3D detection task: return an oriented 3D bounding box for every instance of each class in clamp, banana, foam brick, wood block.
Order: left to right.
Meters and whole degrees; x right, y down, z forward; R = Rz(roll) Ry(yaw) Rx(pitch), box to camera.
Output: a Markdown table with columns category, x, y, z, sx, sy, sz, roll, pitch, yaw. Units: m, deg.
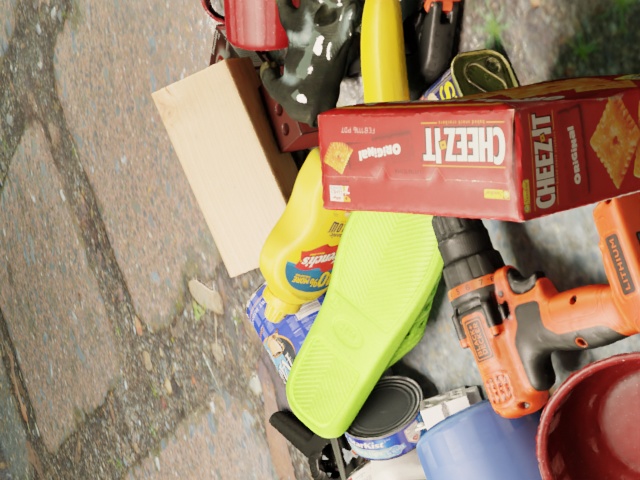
| category | x | y | z | sx | sy | sz | roll | pitch | yaw |
| --- | --- | --- | --- | --- | --- | --- | --- | --- | --- |
| wood block | -0.083 | -0.078 | 1.117 | 0.091 | 0.090 | 0.206 | -22 | 95 | 17 |
| foam brick | -0.021 | -0.137 | 1.093 | 0.053 | 0.051 | 0.078 | -36 | 70 | 58 |
| clamp | 0.007 | 0.268 | 1.217 | 0.210 | 0.036 | 0.164 | -26 | 71 | 57 |
| banana | 0.060 | -0.115 | 0.873 | 0.070 | 0.037 | 0.198 | 150 | 113 | -69 |
| clamp | 0.078 | -0.146 | 0.936 | 0.120 | 0.039 | 0.172 | 68 | 152 | 16 |

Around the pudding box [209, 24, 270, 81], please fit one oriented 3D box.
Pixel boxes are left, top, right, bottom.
| category | x | y | z | sx | sy | sz | roll | pitch | yaw |
| --- | --- | --- | --- | --- | --- | --- | --- | --- | --- |
| pudding box | -0.093 | -0.175 | 1.210 | 0.090 | 0.039 | 0.114 | 55 | 143 | 34 |

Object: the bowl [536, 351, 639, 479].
| category | x | y | z | sx | sy | sz | roll | pitch | yaw |
| --- | --- | --- | --- | --- | --- | --- | --- | --- | --- |
| bowl | 0.234 | 0.139 | 0.733 | 0.162 | 0.055 | 0.162 | 8 | 113 | 20 |

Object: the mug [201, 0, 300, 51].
| category | x | y | z | sx | sy | sz | roll | pitch | yaw |
| --- | --- | --- | --- | --- | --- | --- | --- | --- | --- |
| mug | -0.068 | -0.243 | 1.079 | 0.117 | 0.093 | 0.081 | 8 | 120 | 16 |

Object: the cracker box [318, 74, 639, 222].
| category | x | y | z | sx | sy | sz | roll | pitch | yaw |
| --- | --- | --- | --- | --- | --- | --- | --- | --- | --- |
| cracker box | 0.130 | -0.064 | 0.688 | 0.164 | 0.213 | 0.072 | 5 | 103 | 49 |

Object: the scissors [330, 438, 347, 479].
| category | x | y | z | sx | sy | sz | roll | pitch | yaw |
| --- | --- | --- | --- | --- | --- | --- | --- | --- | --- |
| scissors | 0.003 | 0.200 | 1.175 | 0.096 | 0.016 | 0.202 | 136 | 132 | -58 |

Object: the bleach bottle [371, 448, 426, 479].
| category | x | y | z | sx | sy | sz | roll | pitch | yaw |
| --- | --- | --- | --- | --- | --- | --- | --- | --- | --- |
| bleach bottle | 0.121 | 0.272 | 0.994 | 0.251 | 0.102 | 0.068 | 62 | 145 | 38 |

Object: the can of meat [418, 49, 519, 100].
| category | x | y | z | sx | sy | sz | roll | pitch | yaw |
| --- | --- | --- | --- | --- | --- | --- | --- | --- | --- |
| can of meat | 0.123 | -0.090 | 0.868 | 0.084 | 0.057 | 0.102 | -42 | 66 | 59 |

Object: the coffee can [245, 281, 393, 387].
| category | x | y | z | sx | sy | sz | roll | pitch | yaw |
| --- | --- | --- | --- | --- | --- | --- | --- | --- | --- |
| coffee can | -0.002 | 0.108 | 1.109 | 0.140 | 0.102 | 0.103 | 58 | 145 | 28 |

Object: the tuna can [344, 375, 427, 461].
| category | x | y | z | sx | sy | sz | roll | pitch | yaw |
| --- | --- | --- | --- | --- | --- | --- | --- | --- | --- |
| tuna can | 0.063 | 0.172 | 1.028 | 0.086 | 0.086 | 0.033 | 25 | 145 | 54 |

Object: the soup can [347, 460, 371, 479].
| category | x | y | z | sx | sy | sz | roll | pitch | yaw |
| --- | --- | --- | --- | --- | --- | --- | --- | --- | --- |
| soup can | 0.077 | 0.273 | 1.077 | 0.102 | 0.068 | 0.069 | 60 | 146 | 27 |

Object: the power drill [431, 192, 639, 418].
| category | x | y | z | sx | sy | sz | roll | pitch | yaw |
| --- | --- | --- | --- | --- | --- | --- | --- | --- | --- |
| power drill | 0.172 | 0.027 | 0.800 | 0.188 | 0.057 | 0.184 | -31 | 74 | 48 |

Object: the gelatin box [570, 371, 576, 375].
| category | x | y | z | sx | sy | sz | roll | pitch | yaw |
| --- | --- | --- | --- | --- | --- | --- | --- | --- | --- |
| gelatin box | 0.227 | 0.148 | 0.814 | 0.089 | 0.030 | 0.073 | 33 | 129 | 50 |

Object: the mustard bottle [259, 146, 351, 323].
| category | x | y | z | sx | sy | sz | roll | pitch | yaw |
| --- | --- | --- | --- | --- | --- | --- | --- | --- | --- |
| mustard bottle | -0.007 | 0.002 | 1.030 | 0.058 | 0.096 | 0.192 | 47 | 120 | 35 |

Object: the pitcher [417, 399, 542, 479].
| category | x | y | z | sx | sy | sz | roll | pitch | yaw |
| --- | --- | --- | --- | --- | --- | --- | --- | --- | --- |
| pitcher | 0.162 | 0.258 | 0.862 | 0.243 | 0.149 | 0.145 | 67 | 149 | 22 |
